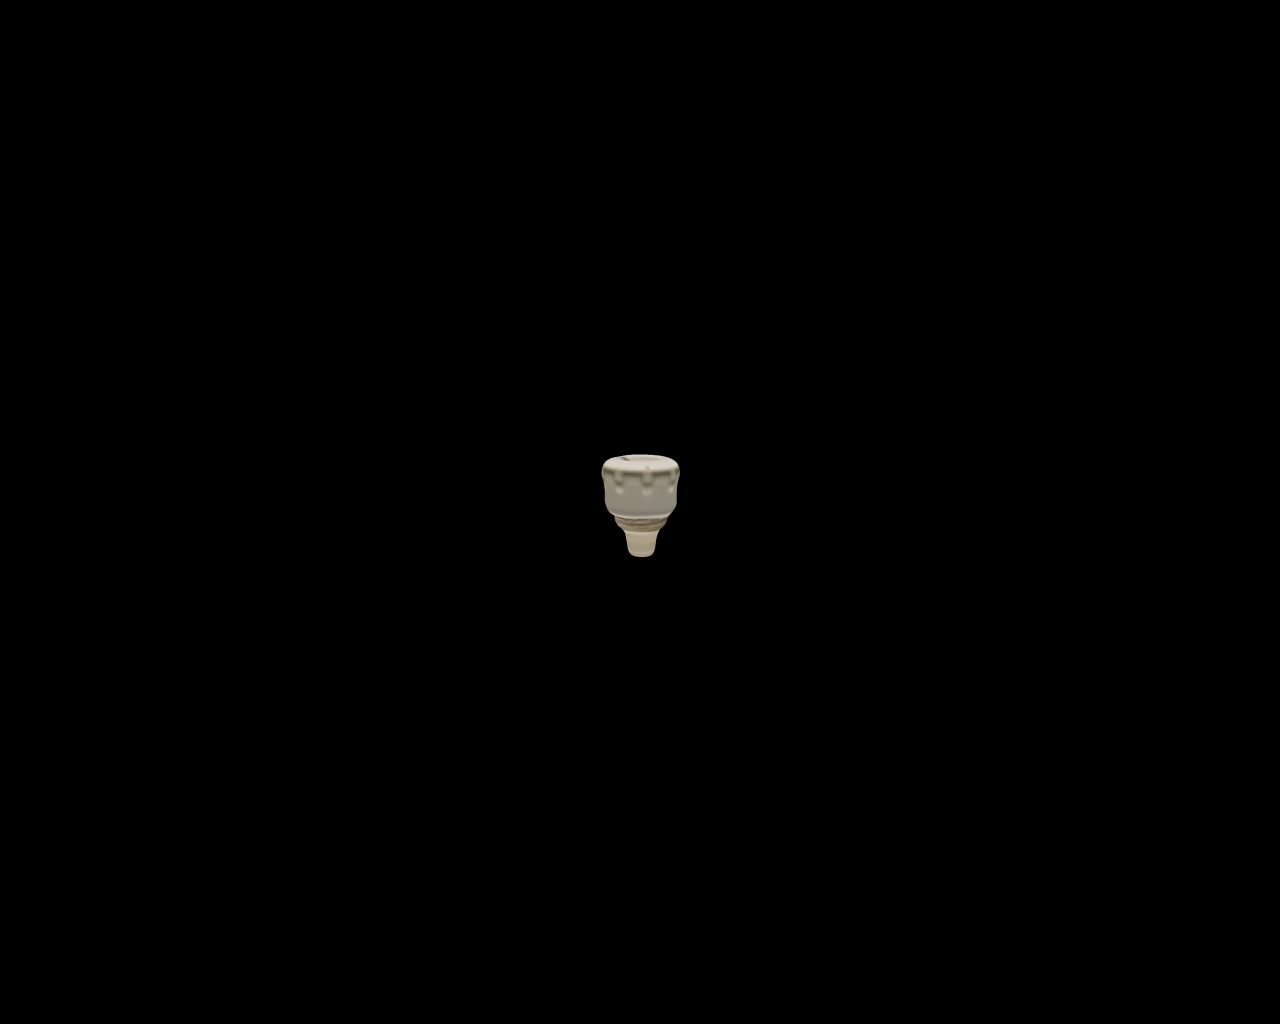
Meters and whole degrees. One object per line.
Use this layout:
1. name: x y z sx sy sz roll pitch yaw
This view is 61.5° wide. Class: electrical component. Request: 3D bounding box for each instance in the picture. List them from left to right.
1. electrical component: 0.001 -0.003 0.650 0.048 0.062 0.048 0 11 0
